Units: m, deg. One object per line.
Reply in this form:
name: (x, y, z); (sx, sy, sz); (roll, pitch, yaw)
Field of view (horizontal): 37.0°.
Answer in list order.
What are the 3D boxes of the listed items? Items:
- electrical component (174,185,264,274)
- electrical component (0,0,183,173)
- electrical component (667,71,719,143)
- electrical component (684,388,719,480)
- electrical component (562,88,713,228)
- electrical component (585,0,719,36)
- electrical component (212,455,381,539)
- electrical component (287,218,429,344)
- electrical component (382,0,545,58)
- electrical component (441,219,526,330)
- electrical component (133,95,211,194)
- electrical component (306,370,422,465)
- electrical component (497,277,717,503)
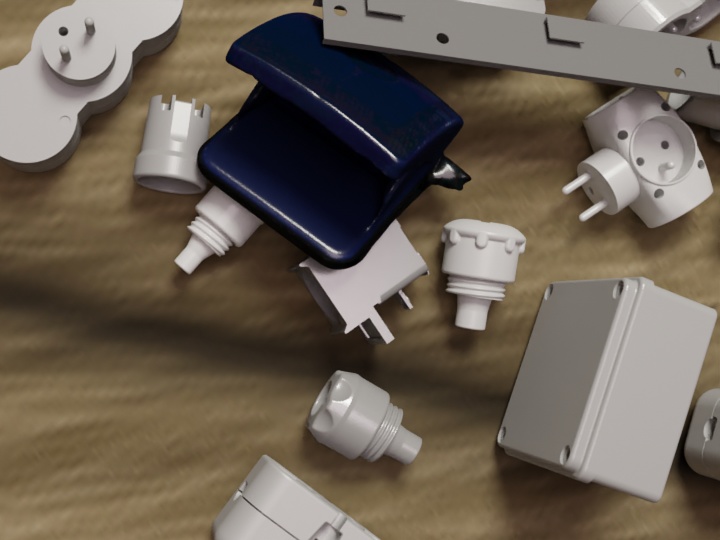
electrical component: (-0.079, -0.024, 0.597); (0.035, 0.035, 0.061); (41, 83, -6)
electrical component: (-0.147, -0.114, 0.568); (0.052, 0.074, 0.138); (40, 81, -6)
electrical component: (0.222, -0.101, 0.653); (0.055, 0.045, 0.045); (26, 83, -9)
electrical component: (0.247, 0.107, 0.639); (0.095, 0.059, 0.053); (18, 84, -9)
electrical component: (0.157, -0.059, 0.638); (0.079, 0.044, 0.077); (-33, 93, -10)
electrical component: (0.189, -0.185, 0.648); (0.138, 0.052, 0.073); (-35, 74, -11)
electrical component: (-0.031, 0.154, 0.586); (0.095, 0.054, 0.059); (38, 81, -7)
electrical component: (0.000, 0.000, 0.607); (0.064, 0.042, 0.081); (-35, 95, -14)
electrical component: (0.051, -0.155, 0.617); (0.089, 0.056, 0.050); (-10, 89, -11)
electrical component: (0.068, 0.003, 0.619); (0.048, 0.048, 0.062); (8, 92, -10)
electrical component: (-0.102, -0.069, 0.593); (0.040, 0.040, 0.046); (8, 80, -10)
electrical component: (0.005, 0.087, 0.602); (0.062, 0.043, 0.043); (31, 82, -9)
electrical component: (0.133, 0.063, 0.595); (0.056, 0.109, 0.108); (21, 83, -12)
